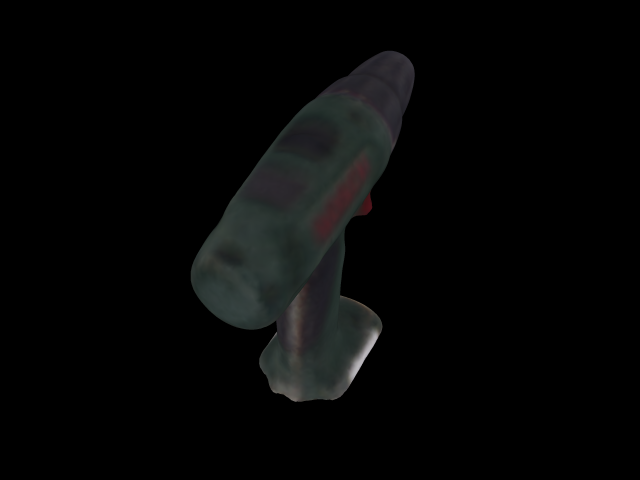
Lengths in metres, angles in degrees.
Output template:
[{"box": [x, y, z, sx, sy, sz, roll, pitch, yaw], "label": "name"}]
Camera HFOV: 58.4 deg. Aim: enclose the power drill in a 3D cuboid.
[{"box": [0.004, 0.001, 0.400, 0.075, 0.208, 0.230, 17, 41, 21], "label": "power drill"}]
